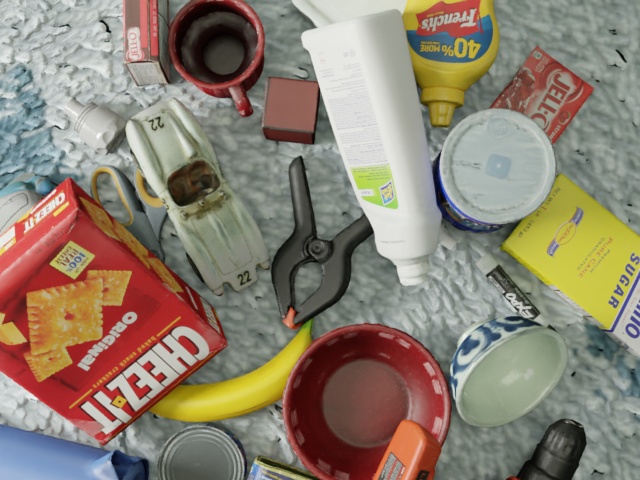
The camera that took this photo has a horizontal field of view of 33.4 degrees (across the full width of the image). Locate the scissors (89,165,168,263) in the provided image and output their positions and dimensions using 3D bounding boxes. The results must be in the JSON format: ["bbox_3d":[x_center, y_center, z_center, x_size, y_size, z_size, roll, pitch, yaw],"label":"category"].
[{"bbox_3d":[-0.154,-0.001,1.074,0.096,0.016,0.202,-36,87,-1],"label":"scissors"}]

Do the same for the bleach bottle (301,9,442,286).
[{"bbox_3d":[0.057,-0.081,0.993,0.068,0.103,0.251,-20,102,-31],"label":"bleach bottle"}]

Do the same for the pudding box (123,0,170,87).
[{"bbox_3d":[-0.169,-0.204,1.037,0.039,0.113,0.090,-1,87,-2],"label":"pudding box"}]

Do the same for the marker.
[{"bbox_3d":[0.200,0.064,1.059,0.020,0.020,0.121,-41,87,-1],"label":"marker"}]

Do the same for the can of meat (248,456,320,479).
[{"bbox_3d":[-0.031,0.266,1.035,0.102,0.057,0.084,20,85,2],"label":"can of meat"}]

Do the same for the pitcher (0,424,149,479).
[{"bbox_3d":[-0.295,0.249,1.016,0.243,0.145,0.149,15,75,6],"label":"pitcher"}]

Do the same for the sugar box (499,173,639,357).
[{"bbox_3d":[0.273,0.025,1.046,0.176,0.048,0.093,38,88,5],"label":"sugar box"}]

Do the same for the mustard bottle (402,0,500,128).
[{"bbox_3d":[0.119,-0.201,0.995,0.096,0.058,0.191,5,87,1],"label":"mustard bottle"}]

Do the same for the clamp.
[{"bbox_3d":[-0.007,0.001,1.053,0.120,0.039,0.171,28,82,19],"label":"clamp"}]

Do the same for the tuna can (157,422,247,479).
[{"bbox_3d":[-0.115,0.223,1.050,0.086,0.034,0.086,0,88,2],"label":"tuna can"}]

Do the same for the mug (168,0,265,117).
[{"bbox_3d":[-0.092,-0.175,1.049,0.093,0.081,0.117,-26,86,0],"label":"mug"}]

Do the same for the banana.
[{"bbox_3d":[-0.084,0.142,1.056,0.197,0.037,0.070,-24,58,-3],"label":"banana"}]

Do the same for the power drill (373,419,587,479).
[{"bbox_3d":[0.148,0.232,0.997,0.187,0.057,0.184,23,93,-22],"label":"power drill"}]

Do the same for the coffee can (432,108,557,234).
[{"bbox_3d":[0.159,-0.061,1.006,0.103,0.140,0.103,0,87,1],"label":"coffee can"}]

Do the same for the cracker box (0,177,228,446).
[{"bbox_3d":[-0.214,0.072,0.980,0.164,0.072,0.213,-39,124,6],"label":"cracker box"}]

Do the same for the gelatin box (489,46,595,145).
[{"bbox_3d":[0.218,-0.136,1.064,0.073,0.030,0.089,37,88,3],"label":"gelatin box"}]

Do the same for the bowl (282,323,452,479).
[{"bbox_3d":[0.045,0.161,1.039,0.162,0.055,0.162,0,87,1],"label":"bowl"}]

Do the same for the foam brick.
[{"bbox_3d":[-0.028,-0.126,1.047,0.051,0.078,0.053,6,88,1],"label":"foam brick"}]
